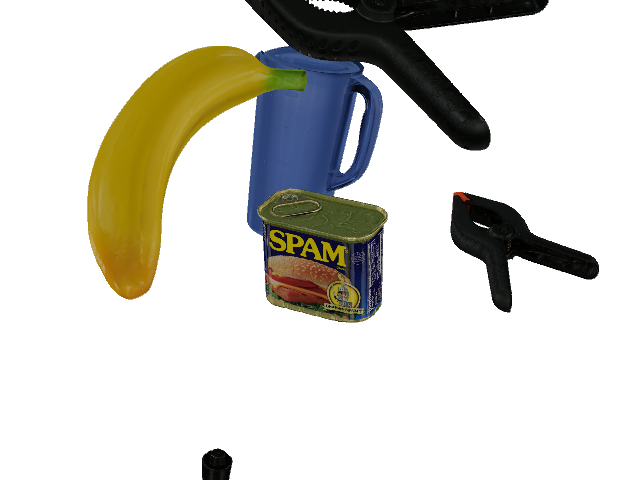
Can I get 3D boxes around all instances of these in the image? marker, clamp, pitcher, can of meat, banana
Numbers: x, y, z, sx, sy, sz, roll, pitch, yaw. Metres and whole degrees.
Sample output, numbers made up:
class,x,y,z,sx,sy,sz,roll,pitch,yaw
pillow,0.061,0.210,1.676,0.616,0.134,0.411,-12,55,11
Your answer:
class,x,y,z,sx,sy,sz,roll,pitch,yaw
marker,-0.070,0.182,0.684,0.020,0.121,0.020,6,31,-4
clamp,0.041,-0.140,0.715,0.210,0.164,0.036,15,-39,6
pitcher,-0.019,-0.121,1.379,0.144,0.243,0.149,2,23,-17
clamp,0.196,0.003,1.081,0.120,0.039,0.171,-8,41,-20
can of meat,0.002,0.013,0.864,0.102,0.084,0.057,13,33,23
banana,-0.074,-0.050,0.541,0.070,0.037,0.197,17,46,15
